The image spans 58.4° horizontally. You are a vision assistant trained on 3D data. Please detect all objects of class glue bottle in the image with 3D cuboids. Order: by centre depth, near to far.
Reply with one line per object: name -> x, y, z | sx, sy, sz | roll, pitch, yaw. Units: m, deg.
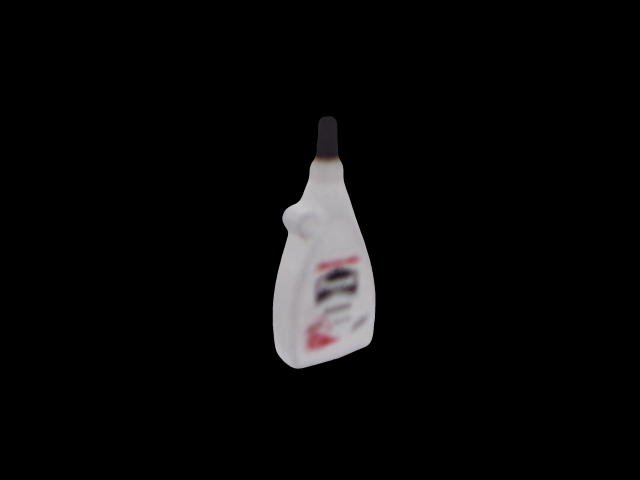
glue bottle -> 0.004, 0.001, 0.400 | 0.078, 0.173, 0.037 | -14, 24, -33
